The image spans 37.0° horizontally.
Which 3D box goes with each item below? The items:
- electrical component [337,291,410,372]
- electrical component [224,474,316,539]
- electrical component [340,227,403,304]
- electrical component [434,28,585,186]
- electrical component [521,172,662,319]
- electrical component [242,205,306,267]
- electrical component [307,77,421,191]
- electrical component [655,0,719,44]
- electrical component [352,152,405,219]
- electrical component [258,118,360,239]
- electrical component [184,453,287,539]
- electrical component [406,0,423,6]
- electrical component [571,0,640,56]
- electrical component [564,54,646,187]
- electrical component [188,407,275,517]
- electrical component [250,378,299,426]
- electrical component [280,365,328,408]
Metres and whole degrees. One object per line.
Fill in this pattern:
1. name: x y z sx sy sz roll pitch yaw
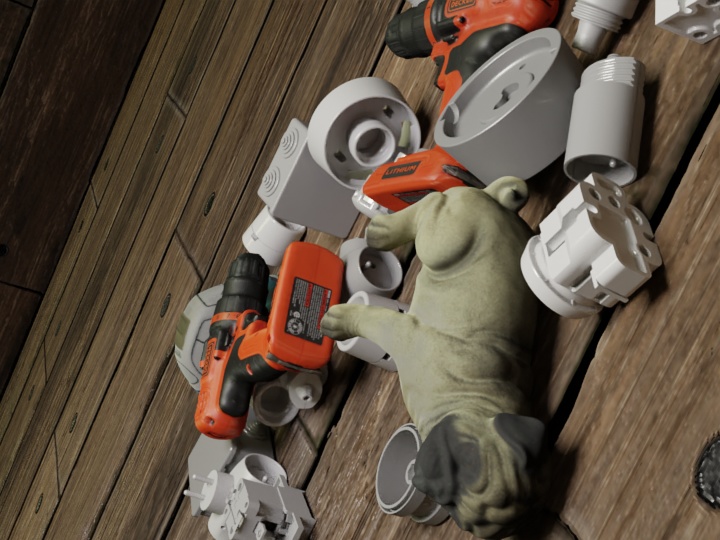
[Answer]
1. electrical component: 0.013 0.047 0.845 0.055 0.047 0.055 -49 30 40
2. electrical component: -0.077 0.204 0.893 0.042 0.064 0.081 -63 23 12
3. electrical component: 0.000 0.000 0.921 0.077 0.044 0.079 -42 34 48
4. electrical component: 0.110 -0.103 0.725 0.108 0.060 0.108 -39 22 19
5. electrical component: 0.130 -0.009 0.614 0.057 0.058 0.078 -48 30 35
6. electrical component: -0.091 -0.039 1.154 0.047 0.055 0.055 -53 27 26
7. electrical component: 0.004 -0.120 0.954 0.099 0.099 0.064 -62 30 18
8. electrical component: 0.198 -0.168 0.614 0.066 0.048 0.055 -25 56 59
9. electrical component: 0.026 -0.071 0.926 0.062 0.048 0.048 -59 23 4
10. electrical component: -0.039 -0.088 1.019 0.099 0.100 0.048 -63 36 15
11. electrical component: -0.117 0.203 0.965 0.077 0.079 0.043 -60 23 20
12. electrical component: 0.065 -0.238 0.957 0.043 0.062 0.043 -49 30 41
13. electrical component: 0.160 -0.174 0.710 0.048 0.048 0.062 -122 49 -63
14. electrical component: 0.152 -0.096 0.658 0.043 0.043 0.081 -27 46 59
15. electrical component: -0.124 0.184 1.039 0.099 0.048 0.099 -60 24 21
16. electrical component: -0.084 0.117 1.010 0.045 0.045 0.055 -67 21 6
17. electrical component: -0.051 0.088 0.962 0.043 0.043 0.081 -57 25 28
